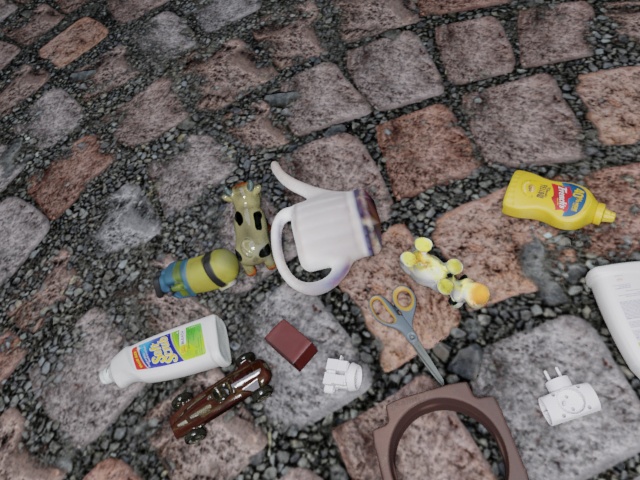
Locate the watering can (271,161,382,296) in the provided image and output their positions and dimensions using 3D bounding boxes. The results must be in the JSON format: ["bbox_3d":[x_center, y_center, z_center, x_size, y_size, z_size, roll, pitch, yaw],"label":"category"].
[{"bbox_3d":[0.003,-0.053,1.057,0.224,0.102,0.355,-14,57,5],"label":"watering can"}]
